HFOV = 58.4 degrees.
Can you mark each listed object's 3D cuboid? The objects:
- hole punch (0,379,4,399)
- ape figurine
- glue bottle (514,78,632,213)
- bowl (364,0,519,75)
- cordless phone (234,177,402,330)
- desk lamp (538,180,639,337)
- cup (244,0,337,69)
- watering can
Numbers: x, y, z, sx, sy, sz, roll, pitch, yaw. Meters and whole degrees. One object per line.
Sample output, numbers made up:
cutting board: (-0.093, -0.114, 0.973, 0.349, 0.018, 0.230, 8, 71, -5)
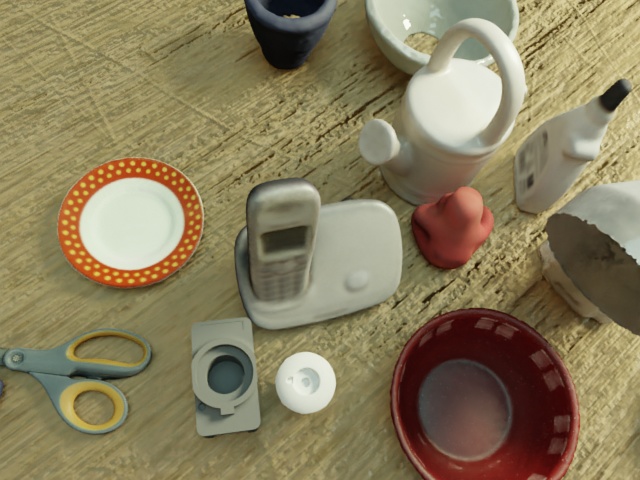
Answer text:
hole punch: (-0.312, 0.133, 0.418, 0.101, 0.091, 0.109, 17, 68, 0)
ape figurine: (0.126, -0.018, 0.533, 0.078, 0.092, 0.076, 20, 68, 1)
glue bottle: (0.232, -0.091, 0.531, 0.037, 0.173, 0.078, 9, 68, -3)
bowl: (0.124, -0.234, 0.625, 0.167, 0.074, 0.167, 3, 69, -6)
cordless phone: (0.004, 0.002, 0.459, 0.148, 0.185, 0.094, -15, 71, -12)
desk lamp: (0.272, -0.004, 0.481, 0.203, 0.213, 0.118, -34, 76, -18)
cup: (-0.023, -0.230, 0.593, 0.118, 0.095, 0.091, -31, 76, -17)
watering can: (0.116, -0.107, 0.511, 0.101, 0.194, 0.173, 39, 69, 8)
